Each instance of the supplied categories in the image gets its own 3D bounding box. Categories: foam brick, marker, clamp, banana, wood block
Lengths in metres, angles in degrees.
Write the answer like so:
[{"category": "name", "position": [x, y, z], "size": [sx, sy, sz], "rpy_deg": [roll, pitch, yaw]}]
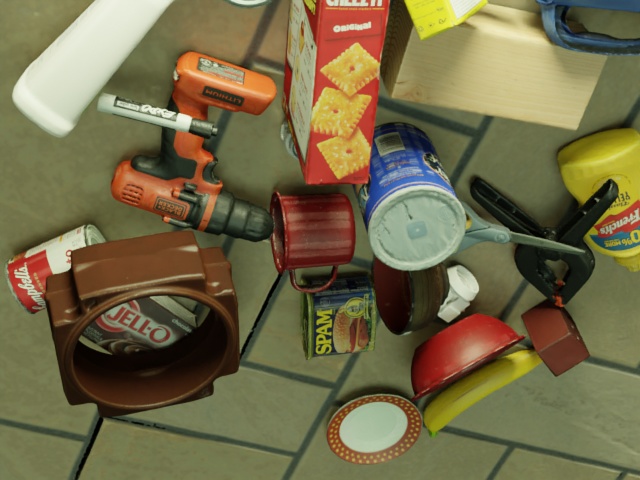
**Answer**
[{"category": "foam brick", "position": [0.294, 0.119, 1.334], "size": [0.051, 0.078, 0.053], "rpy_deg": [-33, 123, 15]}, {"category": "marker", "position": [-0.161, -0.123, 1.064], "size": [0.121, 0.020, 0.020], "rpy_deg": [15, 121, -5]}, {"category": "clamp", "position": [0.262, 0.000, 1.256], "size": [0.165, 0.036, 0.210], "rpy_deg": [7, 140, 18]}, {"category": "banana", "position": [0.203, 0.196, 1.398], "size": [0.198, 0.037, 0.069], "rpy_deg": [-38, 158, 19]}, {"category": "wood block", "position": [0.173, -0.186, 1.097], "size": [0.206, 0.090, 0.091], "rpy_deg": [8, 122, -14]}]

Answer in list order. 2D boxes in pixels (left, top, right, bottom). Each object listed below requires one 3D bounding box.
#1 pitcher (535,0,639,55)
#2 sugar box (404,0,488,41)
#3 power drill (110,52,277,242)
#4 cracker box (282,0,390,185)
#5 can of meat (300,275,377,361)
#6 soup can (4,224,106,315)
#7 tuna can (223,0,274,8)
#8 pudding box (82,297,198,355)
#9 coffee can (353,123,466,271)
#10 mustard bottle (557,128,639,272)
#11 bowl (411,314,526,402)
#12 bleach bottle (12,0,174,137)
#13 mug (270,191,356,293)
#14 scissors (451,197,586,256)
[{"category": "pitcher", "position": [0.329, -0.271, 1.041], "size": [0.242, 0.145, 0.149], "rpy_deg": [5, 147, -16]}, {"category": "sugar box", "position": [0.089, -0.278, 0.963], "size": [0.048, 0.093, 0.176], "rpy_deg": [-18, 105, 34]}, {"category": "power drill", "position": [-0.112, -0.091, 1.128], "size": [0.184, 0.057, 0.188], "rpy_deg": [17, 119, -14]}, {"category": "cracker box", "position": [0.013, -0.184, 1.026], "size": [0.072, 0.164, 0.214], "rpy_deg": [-1, 125, -11]}, {"category": "can of meat", "position": [0.022, 0.092, 1.285], "size": [0.084, 0.057, 0.102], "rpy_deg": [-5, 125, -9]}, {"category": "soup can", "position": [-0.288, 0.032, 1.186], "size": [0.102, 0.068, 0.068], "rpy_deg": [-24, 125, 6]}, {"category": "tuna can", "position": [-0.070, -0.269, 1.034], "size": [0.086, 0.034, 0.086], "rpy_deg": [-4, 125, -6]}, {"category": "pudding box", "position": [-0.214, 0.099, 1.261], "size": [0.113, 0.039, 0.090], "rpy_deg": [36, 111, -29]}, {"category": "coffee can", "position": [0.090, -0.048, 1.147], "size": [0.102, 0.140, 0.103], "rpy_deg": [-4, 125, -6]}, {"category": "mustard bottle", "position": [0.347, -0.036, 1.247], "size": [0.096, 0.058, 0.191], "rpy_deg": [-18, 126, 14]}, {"category": "bowl", "position": [0.170, 0.136, 1.311], "size": [0.162, 0.055, 0.162], "rpy_deg": [-28, 167, -7]}, {"category": "bleach bottle", "position": [-0.186, -0.214, 1.010], "size": [0.068, 0.102, 0.251], "rpy_deg": [39, 112, -22]}, {"category": "mug", "position": [-0.008, 0.001, 1.192], "size": [0.081, 0.093, 0.117], "rpy_deg": [-4, 97, -12]}, {"category": "scissors", "position": [0.196, 0.005, 1.243], "size": [0.201, 0.016, 0.096], "rpy_deg": [24, 130, -3]}]
